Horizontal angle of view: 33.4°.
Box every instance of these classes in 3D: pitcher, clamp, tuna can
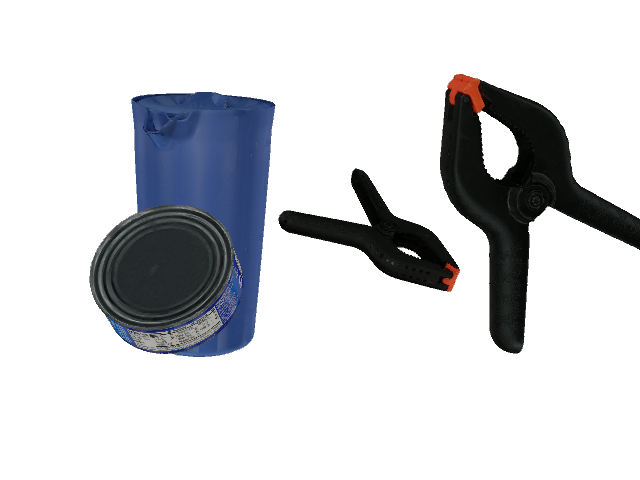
[{"bbox_3d":[-0.108,-0.021,1.026,0.149,0.243,0.145,-2,15,-19],"label":"pitcher"},{"bbox_3d":[0.065,-0.003,1.248,0.210,0.036,0.164,38,43,26],"label":"clamp"},{"bbox_3d":[-0.089,0.023,0.626,0.086,0.086,0.034,0,-34,11],"label":"tuna can"},{"bbox_3d":[0.116,-0.017,0.637,0.120,0.171,0.039,-45,18,-7],"label":"clamp"}]
